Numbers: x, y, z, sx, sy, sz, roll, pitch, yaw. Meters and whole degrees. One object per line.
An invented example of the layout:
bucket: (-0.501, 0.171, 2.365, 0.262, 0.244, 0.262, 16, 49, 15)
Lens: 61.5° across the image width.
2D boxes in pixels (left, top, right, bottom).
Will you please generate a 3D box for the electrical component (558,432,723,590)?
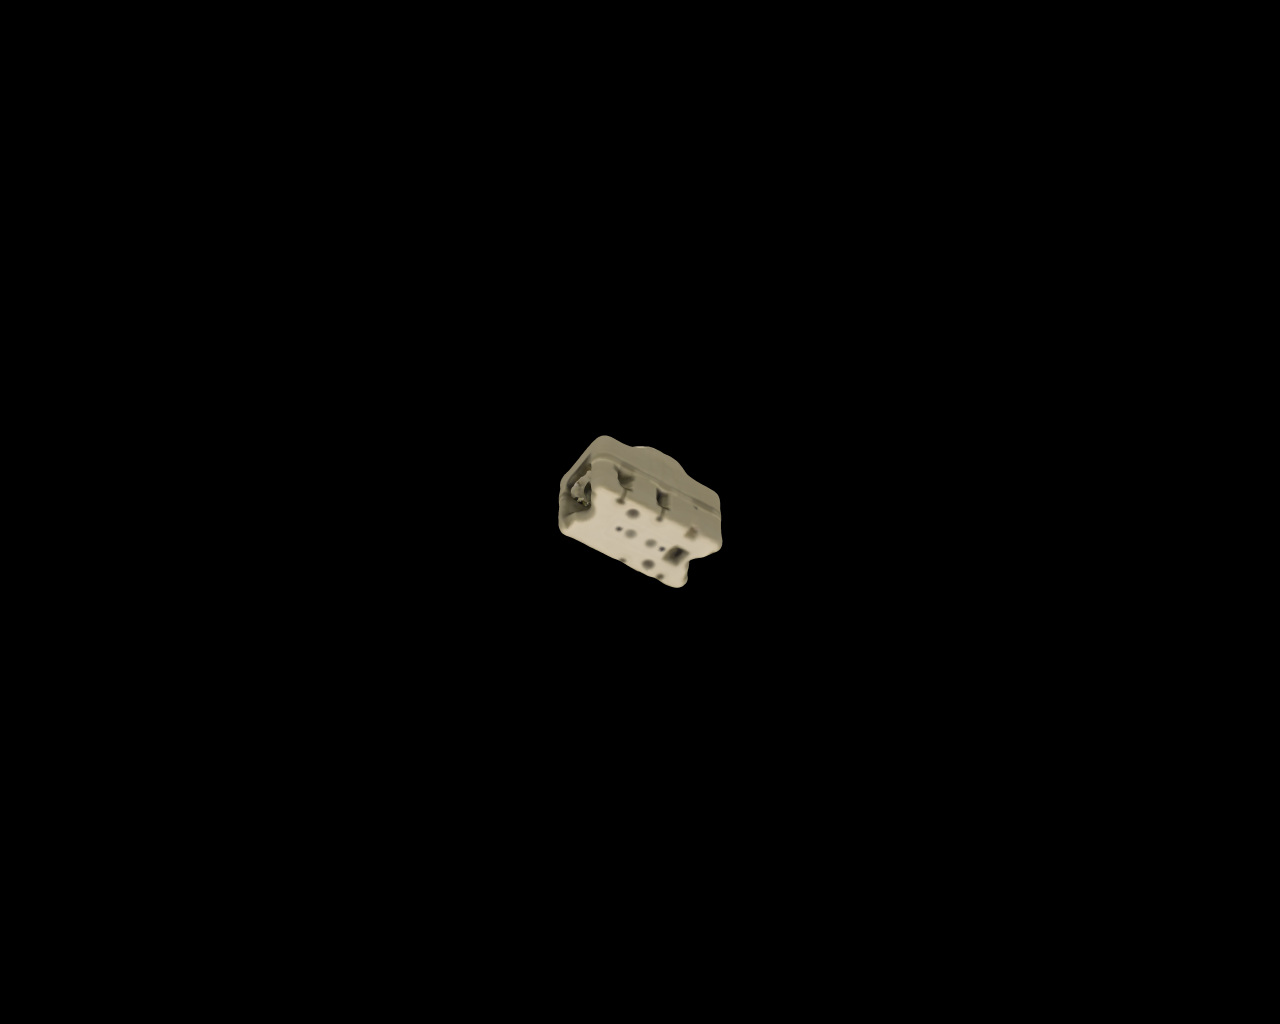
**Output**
electrical component: (0.001, -0.003, 0.650, 0.089, 0.056, 0.050, 27, -53, -22)
